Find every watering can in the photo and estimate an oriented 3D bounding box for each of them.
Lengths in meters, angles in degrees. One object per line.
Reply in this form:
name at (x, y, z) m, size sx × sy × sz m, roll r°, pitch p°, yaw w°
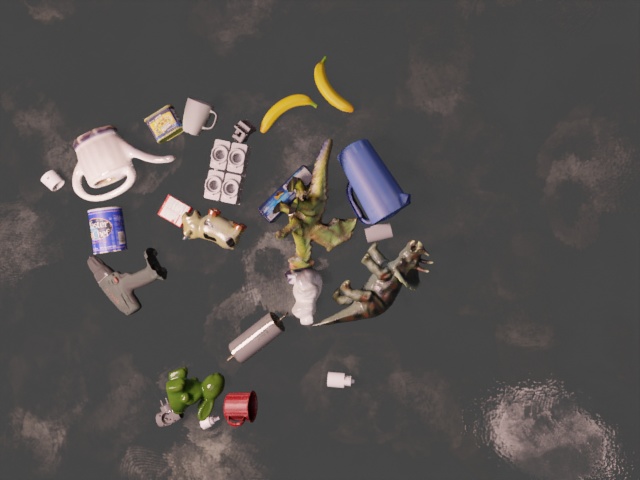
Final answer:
watering can at (-0.641, -0.263, 1.631) m, size 0.347 × 0.225 × 0.104 m, roll -25°, pitch -4°, yaw 6°

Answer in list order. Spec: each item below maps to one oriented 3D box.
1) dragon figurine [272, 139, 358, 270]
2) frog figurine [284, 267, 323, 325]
dragon figurine at (0.005, -0.078, 1.547) m, size 0.241 × 0.406 × 0.124 m, roll 27°, pitch 15°, yaw -29°
frog figurine at (-0.035, 0.167, 1.542) m, size 0.123 × 0.162 × 0.134 m, roll -16°, pitch -22°, yaw -21°
